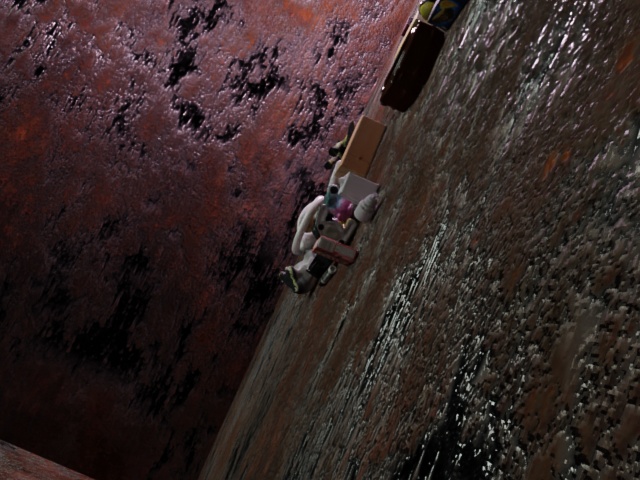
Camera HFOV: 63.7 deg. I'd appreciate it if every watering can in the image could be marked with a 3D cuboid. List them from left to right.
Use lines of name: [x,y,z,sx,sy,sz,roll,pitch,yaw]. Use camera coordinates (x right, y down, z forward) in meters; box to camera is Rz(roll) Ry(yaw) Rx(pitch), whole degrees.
watering can: [0.005,-0.088,1.755,0.352,0.104,0.220,-60,-16,-16]

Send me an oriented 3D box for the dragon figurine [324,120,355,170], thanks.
dragon figurine: [0.133,-0.399,2.192,0.248,0.122,0.401,-57,-7,-40]

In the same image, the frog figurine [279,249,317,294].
frog figurine: [-0.035,0.099,1.662,0.161,0.124,0.134,-26,-27,-28]
